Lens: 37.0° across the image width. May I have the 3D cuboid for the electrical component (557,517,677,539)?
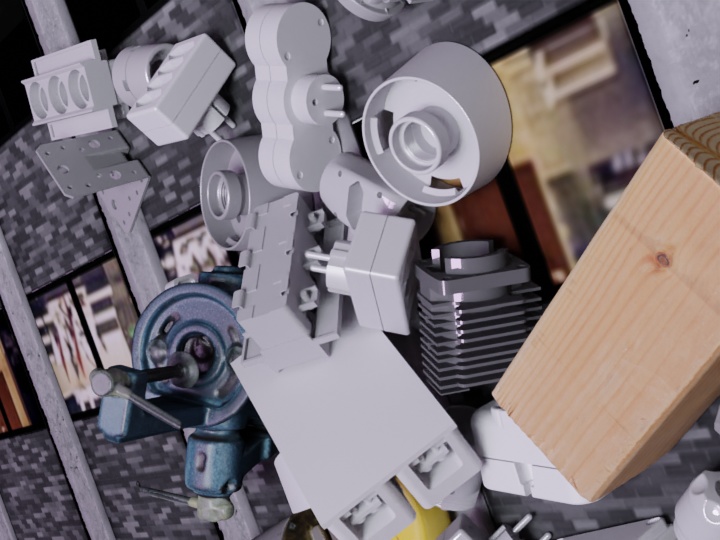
[{"bbox_3d":[0.143,0.213,0.685,0.109,0.109,0.056,-32,84,50],"label":"electrical component"}]

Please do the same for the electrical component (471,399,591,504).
[{"bbox_3d":[0.122,0.111,0.707,0.095,0.054,0.059,-1,105,49],"label":"electrical component"}]

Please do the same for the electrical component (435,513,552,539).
[{"bbox_3d":[0.103,0.208,0.769,0.083,0.047,0.075,44,96,4],"label":"electrical component"}]

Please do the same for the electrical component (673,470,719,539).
[{"bbox_3d":[0.207,0.150,0.637,0.043,0.043,0.062,44,136,27],"label":"electrical component"}]

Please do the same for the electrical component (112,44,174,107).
[{"bbox_3d":[-0.177,-0.168,0.927,0.047,0.055,0.055,3,108,44],"label":"electrical component"}]

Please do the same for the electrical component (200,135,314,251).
[{"bbox_3d":[-0.088,-0.061,0.883,0.099,0.064,0.099,12,105,55],"label":"electrical component"}]

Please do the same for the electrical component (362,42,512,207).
[{"bbox_3d":[0.052,-0.094,0.710,0.099,0.064,0.099,21,129,29],"label":"electrical component"}]

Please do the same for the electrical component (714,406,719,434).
[{"bbox_3d":[0.229,0.085,0.583,0.062,0.043,0.043,22,121,40],"label":"electrical component"}]

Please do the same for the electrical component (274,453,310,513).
[{"bbox_3d":[-0.016,0.154,0.849,0.064,0.099,0.099,60,140,20],"label":"electrical component"}]

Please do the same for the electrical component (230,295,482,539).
[{"bbox_3d":[-0.006,0.102,0.762,0.060,0.105,0.186,54,177,-38],"label":"electrical component"}]

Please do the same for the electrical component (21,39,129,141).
[{"bbox_3d":[-0.258,-0.169,1.010,0.121,0.063,0.078,0,105,49],"label":"electrical component"}]

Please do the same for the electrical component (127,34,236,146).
[{"bbox_3d":[-0.133,-0.135,0.883,0.047,0.083,0.076,-3,142,49],"label":"electrical component"}]

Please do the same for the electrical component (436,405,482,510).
[{"bbox_3d":[0.070,0.144,0.788,0.043,0.043,0.081,35,130,34],"label":"electrical component"}]

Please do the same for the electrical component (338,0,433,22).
[{"bbox_3d":[0.015,-0.198,0.694,0.057,0.058,0.078,-43,73,45],"label":"electrical component"}]

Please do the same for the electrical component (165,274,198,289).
[{"bbox_3d":[-0.164,0.050,1.002,0.057,0.058,0.078,-25,86,47],"label":"electrical component"}]

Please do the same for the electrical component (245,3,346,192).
[{"bbox_3d":[-0.037,-0.125,0.787,0.074,0.052,0.138,12,114,45],"label":"electrical component"}]

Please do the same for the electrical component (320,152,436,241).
[{"bbox_3d":[0.011,-0.036,0.779,0.077,0.043,0.079,31,128,36],"label":"electrical component"}]

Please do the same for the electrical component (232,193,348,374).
[{"bbox_3d":[-0.054,0.006,0.795,0.079,0.121,0.063,-19,132,20],"label":"electrical component"}]

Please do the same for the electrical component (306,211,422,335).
[{"bbox_3d":[0.000,0.000,0.737,0.076,0.047,0.083,10,152,14],"label":"electrical component"}]
